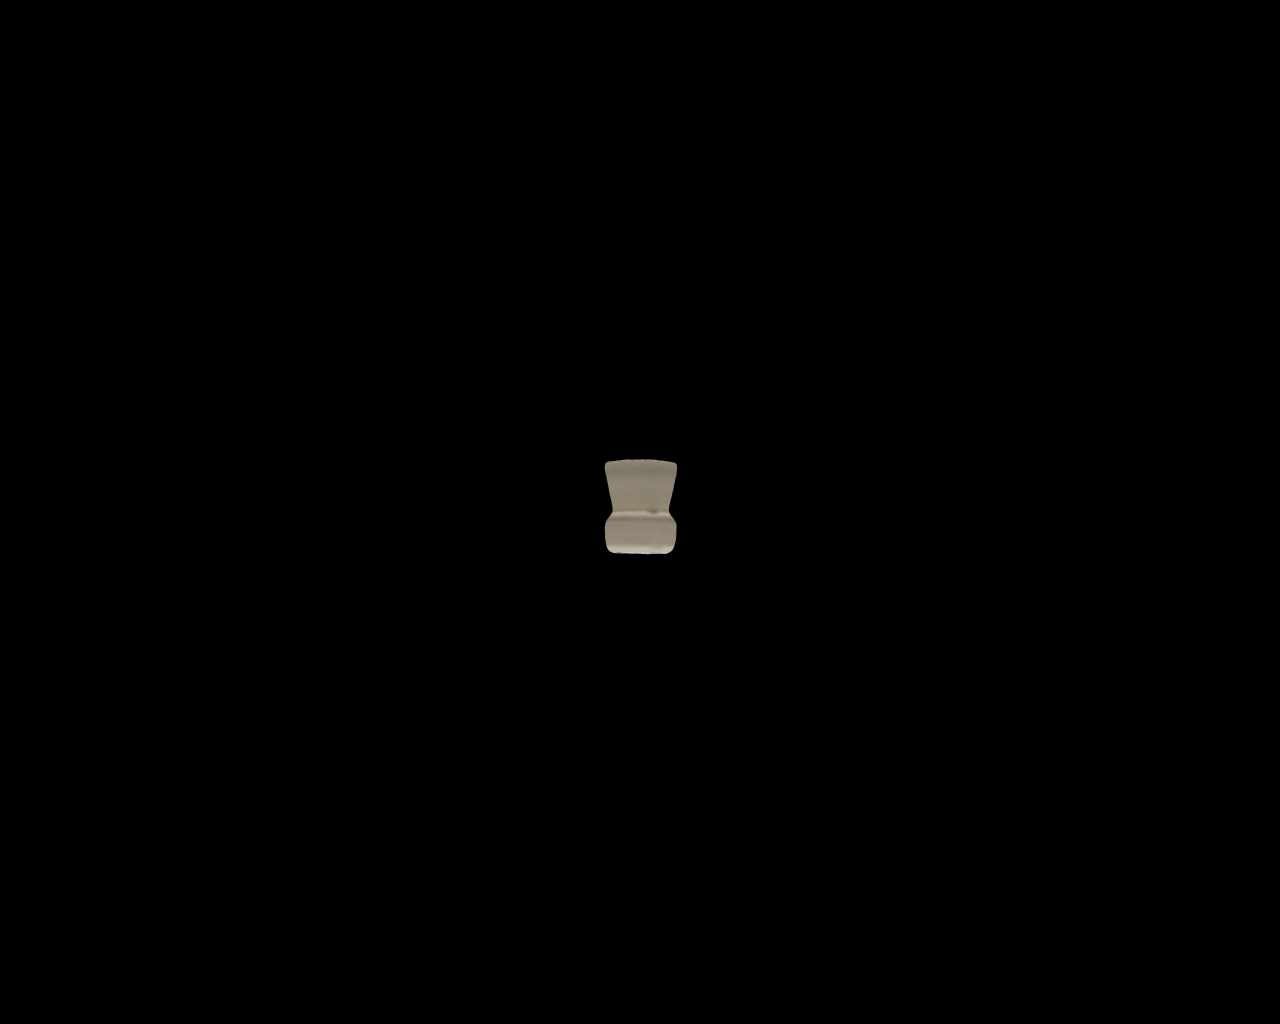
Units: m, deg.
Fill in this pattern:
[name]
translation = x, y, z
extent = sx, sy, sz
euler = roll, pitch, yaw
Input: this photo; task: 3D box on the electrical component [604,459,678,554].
[electrical component]
translation = 0.001, -0.003, 0.650
extent = 0.045, 0.055, 0.045
euler = 0, -3, 0
